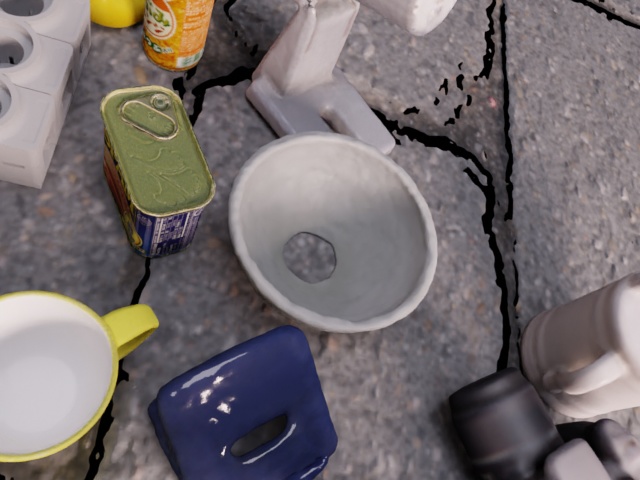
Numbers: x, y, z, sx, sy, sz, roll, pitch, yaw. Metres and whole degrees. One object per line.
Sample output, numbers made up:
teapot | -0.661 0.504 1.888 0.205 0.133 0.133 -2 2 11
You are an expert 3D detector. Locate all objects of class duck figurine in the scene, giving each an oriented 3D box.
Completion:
duck figurine | -0.174 -0.246 0.495 0.077 0.086 0.104 22 60 -10

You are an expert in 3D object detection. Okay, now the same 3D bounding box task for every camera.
camera | 0.170 0.162 0.431 0.143 0.100 0.137 -17 73 -27

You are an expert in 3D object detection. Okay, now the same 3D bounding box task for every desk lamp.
desk lamp | 0.013 -0.187 0.466 0.118 0.213 0.203 -34 82 -30

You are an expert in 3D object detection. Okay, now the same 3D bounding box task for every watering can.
watering can | 0.264 0.071 0.456 0.101 0.193 0.173 42 59 2

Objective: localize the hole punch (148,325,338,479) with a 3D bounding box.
hole punch | -0.044 0.120 0.372 0.109 0.091 0.101 -23 76 -29

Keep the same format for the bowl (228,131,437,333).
bowl | 0.004 0.002 0.456 0.168 0.074 0.167 9 63 -18
